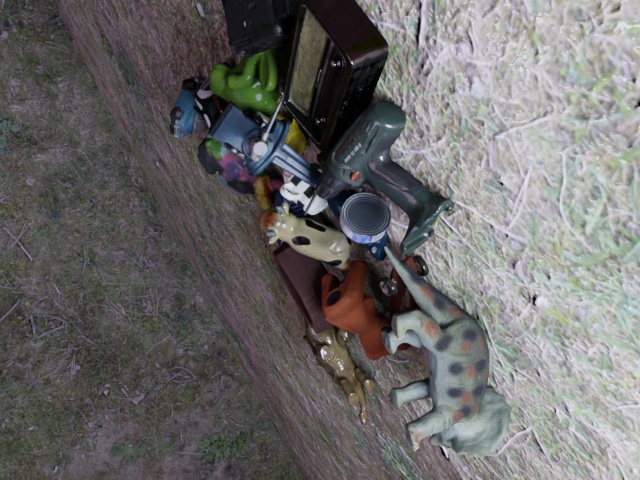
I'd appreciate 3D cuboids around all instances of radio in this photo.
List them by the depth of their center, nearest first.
[{"bbox_3d":[0.016,-0.245,0.813,0.131,0.073,0.229,55,159,14],"label":"radio"}]

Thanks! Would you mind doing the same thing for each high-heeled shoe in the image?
[{"bbox_3d":[-0.219,-0.305,1.265,0.145,0.086,0.249,42,152,-10],"label":"high-heeled shoe"}]

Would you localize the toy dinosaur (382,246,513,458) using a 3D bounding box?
[{"bbox_3d":[0.209,0.197,0.871,0.131,0.192,0.404,-134,37,-70],"label":"toy dinosaur"}]

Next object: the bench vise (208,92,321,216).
[{"bbox_3d":[-0.075,-0.153,0.936,0.240,0.129,0.224,33,177,-25],"label":"bench vise"}]

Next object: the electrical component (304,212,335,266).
[{"bbox_3d":[-0.002,-0.003,1.153,0.119,0.075,0.047,59,159,13],"label":"electrical component"}]

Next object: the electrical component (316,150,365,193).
[{"bbox_3d":[0.039,-0.131,0.950,0.102,0.045,0.078,35,168,49],"label":"electrical component"}]

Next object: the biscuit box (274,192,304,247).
[{"bbox_3d":[-0.070,-0.049,1.236,0.202,0.059,0.063,111,137,-68],"label":"biscuit box"}]

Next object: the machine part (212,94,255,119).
[{"bbox_3d":[-0.157,-0.277,1.148,0.179,0.056,0.179,40,154,24],"label":"machine part"}]

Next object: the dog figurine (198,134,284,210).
[{"bbox_3d":[-0.170,-0.155,1.264,0.219,0.108,0.191,34,169,38],"label":"dog figurine"}]

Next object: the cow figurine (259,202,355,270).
[{"bbox_3d":[-0.031,-0.008,1.058,0.195,0.085,0.127,23,175,10],"label":"cow figurine"}]

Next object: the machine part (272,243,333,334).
[{"bbox_3d":[-0.026,0.109,1.285,0.202,0.087,0.200,54,168,27],"label":"machine part"}]

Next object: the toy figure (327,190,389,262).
[{"bbox_3d":[0.075,-0.029,0.977,0.154,0.064,0.058,50,119,12],"label":"toy figure"}]

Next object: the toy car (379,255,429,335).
[{"bbox_3d":[0.151,0.111,0.947,0.053,0.089,0.201,45,153,39],"label":"toy car"}]

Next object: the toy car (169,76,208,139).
[{"bbox_3d":[-0.321,-0.331,1.382,0.103,0.161,0.109,16,151,-10],"label":"toy car"}]

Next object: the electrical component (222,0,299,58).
[{"bbox_3d":[-0.090,-0.363,0.847,0.134,0.058,0.114,-7,97,38],"label":"electrical component"}]

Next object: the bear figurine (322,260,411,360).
[{"bbox_3d":[0.097,0.155,1.121,0.195,0.132,0.120,38,130,-26],"label":"bear figurine"}]

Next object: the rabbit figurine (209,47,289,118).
[{"bbox_3d":[-0.113,-0.314,0.958,0.159,0.121,0.170,48,141,26],"label":"rabbit figurine"}]

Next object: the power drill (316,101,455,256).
[{"bbox_3d":[0.094,-0.079,0.821,0.207,0.086,0.232,55,144,20],"label":"power drill"}]

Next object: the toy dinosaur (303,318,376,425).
[{"bbox_3d":[0.019,0.273,1.418,0.471,0.105,0.198,67,161,-5],"label":"toy dinosaur"}]
